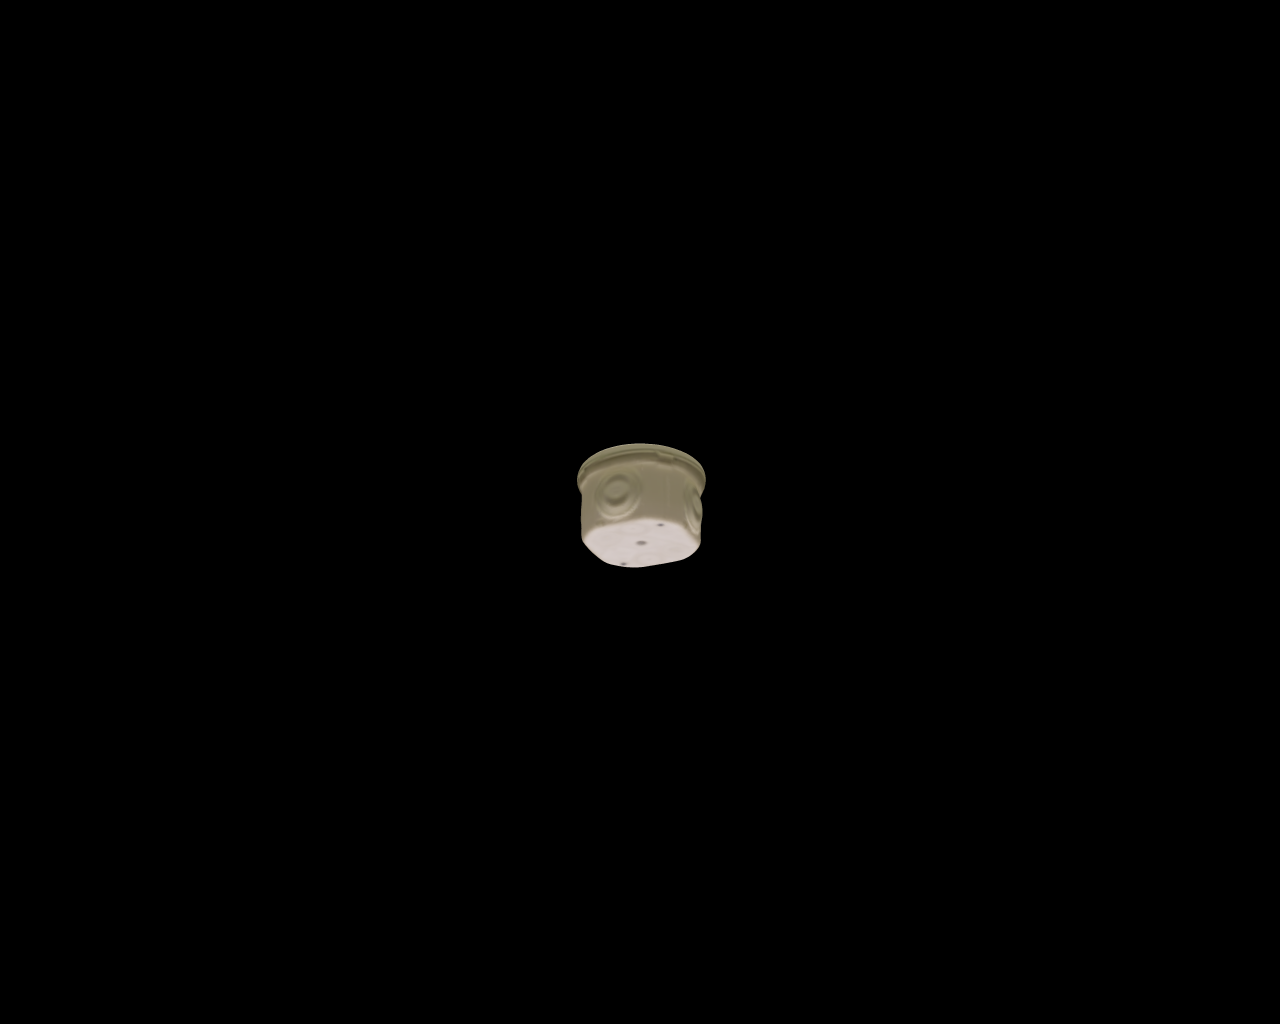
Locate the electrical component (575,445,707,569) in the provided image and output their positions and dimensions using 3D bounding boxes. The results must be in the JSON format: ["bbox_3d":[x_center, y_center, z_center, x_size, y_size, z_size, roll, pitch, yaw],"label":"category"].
[{"bbox_3d":[0.001,-0.003,0.650,0.080,0.051,0.080,0,-27,0],"label":"electrical component"}]
